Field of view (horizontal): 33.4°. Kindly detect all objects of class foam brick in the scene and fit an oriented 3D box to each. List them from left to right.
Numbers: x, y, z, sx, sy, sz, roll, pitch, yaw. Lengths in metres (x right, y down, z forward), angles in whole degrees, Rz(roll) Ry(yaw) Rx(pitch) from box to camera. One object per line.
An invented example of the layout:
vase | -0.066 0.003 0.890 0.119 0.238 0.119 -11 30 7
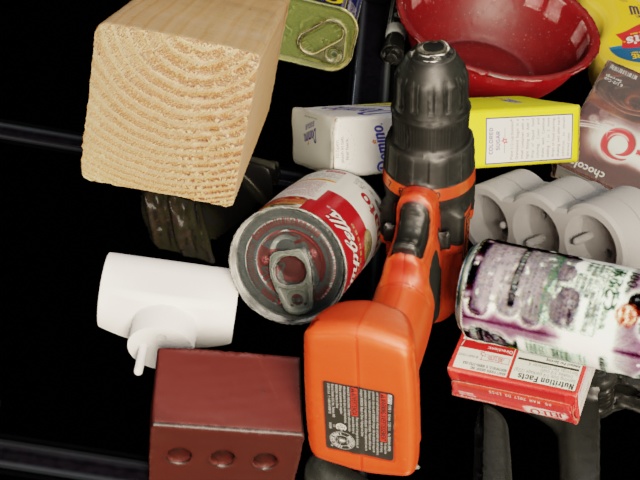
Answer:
foam brick | -0.050 0.093 0.557 0.078 0.053 0.051 4 45 -7

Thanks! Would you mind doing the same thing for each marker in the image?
marker | 0.065 -0.183 0.882 0.020 0.020 0.121 12 44 0

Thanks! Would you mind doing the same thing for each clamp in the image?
clamp | 0.065 0.156 0.530 0.120 0.039 0.171 -10 41 -12
clamp | 0.169 0.084 0.609 0.164 0.036 0.210 -19 46 -9

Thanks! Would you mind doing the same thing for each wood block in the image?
wood block | -0.077 -0.104 0.671 0.090 0.091 0.206 11 22 -1

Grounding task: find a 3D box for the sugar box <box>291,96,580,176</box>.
sugar box | 0.077 -0.073 0.729 0.176 0.048 0.093 -3 11 -18

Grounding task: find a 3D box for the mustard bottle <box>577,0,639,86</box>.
mustard bottle | 0.262 -0.143 0.856 0.096 0.058 0.191 7 45 -5

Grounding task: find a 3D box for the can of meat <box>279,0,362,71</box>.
can of meat | -0.017 -0.186 0.843 0.102 0.057 0.084 13 42 0

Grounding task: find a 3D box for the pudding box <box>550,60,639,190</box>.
pudding box | 0.234 -0.063 0.758 0.114 0.039 0.090 27 77 17

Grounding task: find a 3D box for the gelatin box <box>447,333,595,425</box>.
gelatin box | 0.121 0.054 0.601 0.073 0.030 0.089 10 53 25

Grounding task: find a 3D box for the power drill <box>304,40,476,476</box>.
power drill | 0.044 0.012 0.560 0.057 0.184 0.187 8 40 16

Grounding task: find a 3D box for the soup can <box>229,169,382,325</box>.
soup can | -0.004 0.001 0.625 0.068 0.068 0.102 22 21 10

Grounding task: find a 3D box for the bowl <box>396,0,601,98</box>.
bowl | 0.134 -0.154 0.842 0.162 0.055 0.162 6 45 -6
